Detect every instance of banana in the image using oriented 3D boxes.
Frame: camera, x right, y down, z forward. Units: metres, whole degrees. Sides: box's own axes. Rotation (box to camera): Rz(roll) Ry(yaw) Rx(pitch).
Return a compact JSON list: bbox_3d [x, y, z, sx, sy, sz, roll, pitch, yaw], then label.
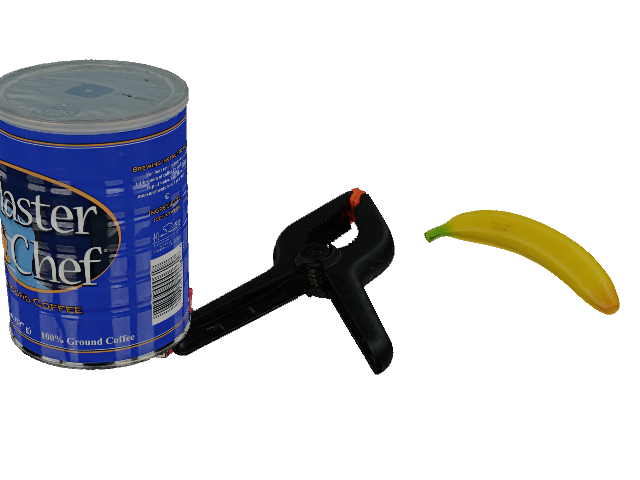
[{"bbox_3d":[0.201,0.012,1.020,0.198,0.069,0.037,22,-26,27],"label":"banana"}]

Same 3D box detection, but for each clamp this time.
[{"bbox_3d":[-0.011,0.026,0.796,0.165,0.036,0.209,0,33,16],"label":"clamp"}]

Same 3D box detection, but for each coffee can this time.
[{"bbox_3d":[-0.122,-0.016,0.580,0.103,0.140,0.103,2,26,-1],"label":"coffee can"}]

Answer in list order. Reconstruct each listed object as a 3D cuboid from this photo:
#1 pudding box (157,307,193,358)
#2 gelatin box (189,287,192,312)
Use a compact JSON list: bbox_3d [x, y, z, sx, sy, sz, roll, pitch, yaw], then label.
[{"bbox_3d":[-0.221,0.108,1.299,0.114,0.039,0.090,1,15,16],"label":"pudding box"},{"bbox_3d":[-0.176,0.059,1.001,0.089,0.030,0.073,13,23,22],"label":"gelatin box"}]
